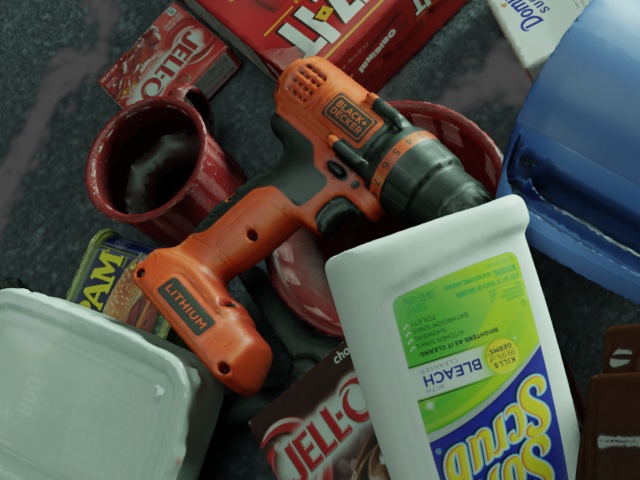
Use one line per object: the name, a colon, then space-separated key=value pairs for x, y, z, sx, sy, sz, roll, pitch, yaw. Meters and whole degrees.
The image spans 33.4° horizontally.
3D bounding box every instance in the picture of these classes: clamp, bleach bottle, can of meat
clamp: x=-0.008 y=0.081 z=0.671 sx=0.172 sy=0.039 sz=0.120 roll=11 pitch=75 yaw=20
bleach bottle: x=0.087 y=0.112 z=0.506 sx=0.102 sy=0.068 sz=0.251 roll=-19 pitch=87 yaw=-13
can of meat: x=-0.123 y=0.052 z=0.724 sx=0.084 sy=0.057 sz=0.102 roll=15 pitch=76 yaw=25

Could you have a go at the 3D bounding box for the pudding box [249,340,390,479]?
pudding box: x=0.024 y=0.108 z=0.590 sx=0.114 sy=0.039 sz=0.090 roll=-42 pitch=66 yaw=25

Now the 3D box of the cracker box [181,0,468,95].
cracker box: x=-0.009 y=-0.205 z=0.776 sx=0.164 sy=0.072 sz=0.214 roll=-46 pitch=59 yaw=0

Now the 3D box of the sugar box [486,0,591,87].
sugar box: x=0.198 y=-0.176 z=0.688 sx=0.176 sy=0.048 sz=0.093 roll=-28 pitch=59 yaw=15

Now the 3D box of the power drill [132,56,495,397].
power drill: x=-0.004 y=0.001 z=0.629 sx=0.187 sy=0.057 sz=0.185 roll=-45 pitch=59 yaw=-3

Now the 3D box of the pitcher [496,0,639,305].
pitcher: x=0.219 y=-0.018 z=0.548 sx=0.243 sy=0.144 sz=0.149 roll=34 pitch=98 yaw=23

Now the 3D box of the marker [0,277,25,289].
marker: x=-0.204 y=0.071 z=0.772 sx=0.020 sy=0.020 sz=0.121 roll=-41 pitch=58 yaw=3

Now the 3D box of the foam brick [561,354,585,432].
foam brick: x=0.109 y=0.101 z=0.602 sx=0.078 sy=0.051 sz=0.053 roll=-23 pitch=62 yaw=14

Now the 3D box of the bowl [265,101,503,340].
bowl: x=0.048 y=-0.005 z=0.673 sx=0.162 sy=0.055 sz=0.162 roll=-9 pitch=65 yaw=20

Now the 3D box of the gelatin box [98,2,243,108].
gelatin box: x=-0.115 y=-0.128 z=0.813 sx=0.089 sy=0.030 sz=0.073 roll=-46 pitch=58 yaw=0

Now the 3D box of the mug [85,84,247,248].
mug: x=-0.099 y=-0.051 z=0.743 sx=0.093 sy=0.081 sz=0.117 roll=1 pitch=69 yaw=24
